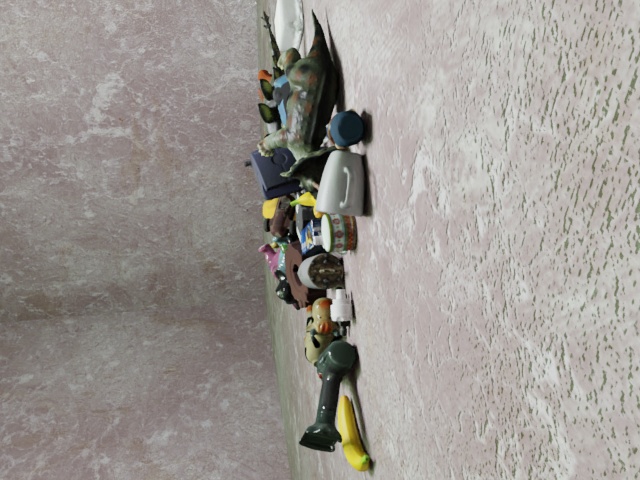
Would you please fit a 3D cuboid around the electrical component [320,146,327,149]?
[{"bbox_3d":[-0.006,-0.173,1.206,0.074,0.048,0.119,97,166,-49],"label":"electrical component"}]

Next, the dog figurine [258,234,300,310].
[{"bbox_3d":[-0.075,0.087,1.559,0.108,0.191,0.219,-29,86,35],"label":"dog figurine"}]

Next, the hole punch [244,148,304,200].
[{"bbox_3d":[-0.089,-0.159,1.193,0.092,0.142,0.115,144,107,-80],"label":"hole punch"}]

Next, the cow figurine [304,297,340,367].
[{"bbox_3d":[0.003,0.208,1.214,0.127,0.085,0.194,-97,10,-53],"label":"cow figurine"}]

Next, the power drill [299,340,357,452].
[{"bbox_3d":[0.018,0.318,1.099,0.231,0.086,0.207,110,180,-55],"label":"power drill"}]

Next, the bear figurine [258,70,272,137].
[{"bbox_3d":[-0.116,-0.392,1.583,0.132,0.120,0.195,-103,7,-58],"label":"bear figurine"}]

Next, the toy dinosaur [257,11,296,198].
[{"bbox_3d":[-0.101,-0.335,1.397,0.198,0.105,0.471,-23,-77,-84],"label":"toy dinosaur"}]

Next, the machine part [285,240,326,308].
[{"bbox_3d":[-0.042,0.087,1.397,0.179,0.056,0.179,169,90,-69],"label":"machine part"}]

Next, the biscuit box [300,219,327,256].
[{"bbox_3d":[-0.002,-0.004,1.215,0.202,0.063,0.059,140,126,-78],"label":"biscuit box"}]

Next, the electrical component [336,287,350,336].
[{"bbox_3d":[0.045,0.149,1.117,0.063,0.021,0.093,-127,33,-73],"label":"electrical component"}]

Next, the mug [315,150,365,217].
[{"bbox_3d":[0.038,-0.095,0.892,0.109,0.081,0.107,-157,73,-84],"label":"mug"}]

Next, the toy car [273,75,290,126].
[{"bbox_3d":[-0.034,-0.294,1.215,0.103,0.109,0.161,0,-106,-77],"label":"toy car"}]

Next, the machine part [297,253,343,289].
[{"bbox_3d":[-0.002,0.071,1.192,0.243,0.079,0.079,160,105,-79],"label":"machine part"}]

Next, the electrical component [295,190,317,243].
[{"bbox_3d":[-0.028,-0.061,1.357,0.115,0.058,0.134,-116,24,-61],"label":"electrical component"}]

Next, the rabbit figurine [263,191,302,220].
[{"bbox_3d":[-0.099,-0.124,1.591,0.162,0.122,0.173,-89,18,-79],"label":"rabbit figurine"}]

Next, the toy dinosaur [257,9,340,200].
[{"bbox_3d":[-0.017,-0.266,1.052,0.192,0.131,0.404,16,102,53],"label":"toy dinosaur"}]

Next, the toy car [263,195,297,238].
[{"bbox_3d":[-0.090,-0.100,1.463,0.053,0.089,0.202,59,-138,-59],"label":"toy car"}]

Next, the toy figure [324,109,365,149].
[{"bbox_3d":[0.039,-0.184,0.906,0.057,0.064,0.154,49,-177,-11],"label":"toy figure"}]
